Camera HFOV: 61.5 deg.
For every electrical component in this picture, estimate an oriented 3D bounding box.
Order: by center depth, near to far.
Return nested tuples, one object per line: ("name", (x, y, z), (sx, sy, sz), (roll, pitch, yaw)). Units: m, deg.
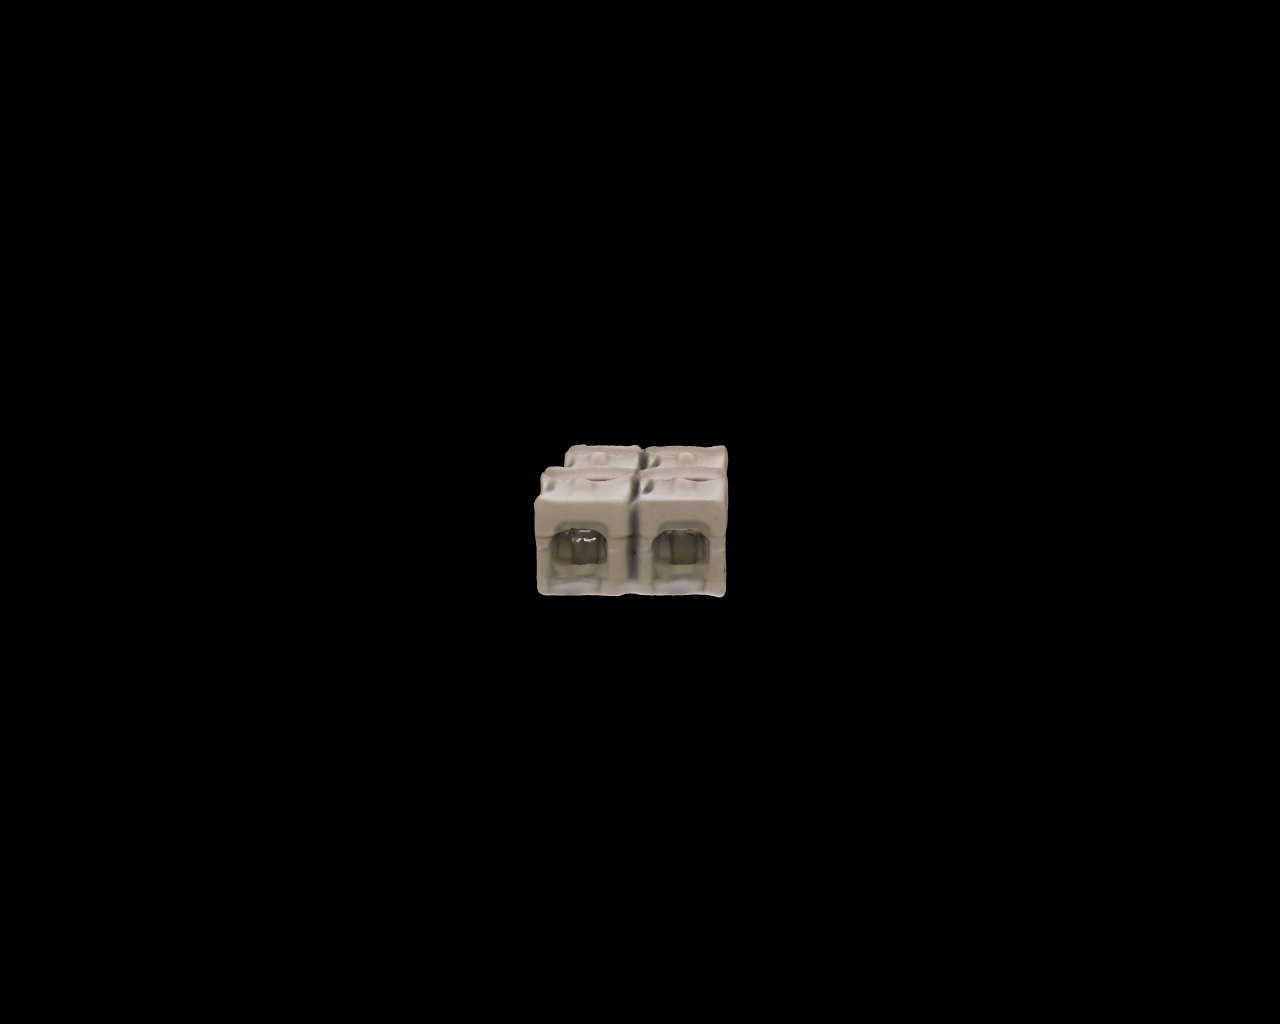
("electrical component", (0.001, -0.003, 0.650), (0.105, 0.060, 0.186), (1, 11, 4))
